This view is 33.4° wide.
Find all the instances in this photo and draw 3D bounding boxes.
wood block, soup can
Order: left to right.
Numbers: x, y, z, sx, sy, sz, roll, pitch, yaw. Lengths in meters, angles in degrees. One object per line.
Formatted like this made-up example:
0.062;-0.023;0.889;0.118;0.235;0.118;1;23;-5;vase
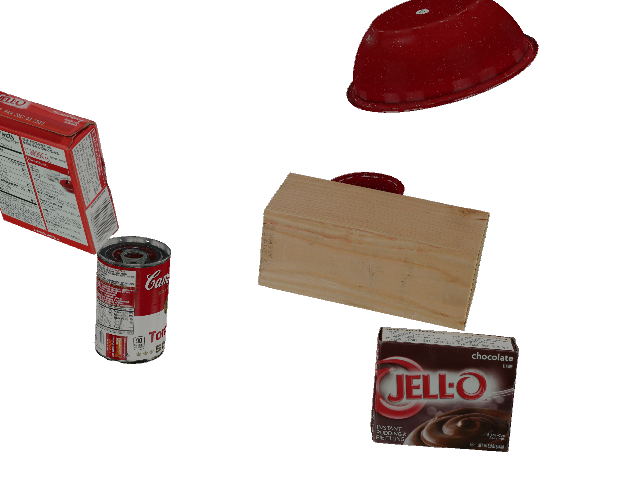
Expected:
-0.176;0.056;0.996;0.068;0.102;0.068;5;21;-2;soup can
0.052;0.009;1.048;0.206;0.090;0.090;12;30;10;wood block

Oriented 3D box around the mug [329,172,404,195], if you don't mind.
0.059;-0.029;1.255;0.093;0.081;0.117;17;33;33;mug

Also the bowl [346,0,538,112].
0.092;-0.162;0.871;0.162;0.055;0.162;-15;25;7;bowl

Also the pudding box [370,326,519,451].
0.100;0.120;0.864;0.113;0.090;0.039;3;19;2;pudding box

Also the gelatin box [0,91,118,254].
-0.165;-0.041;0.642;0.073;0.089;0.030;19;48;20;gelatin box
